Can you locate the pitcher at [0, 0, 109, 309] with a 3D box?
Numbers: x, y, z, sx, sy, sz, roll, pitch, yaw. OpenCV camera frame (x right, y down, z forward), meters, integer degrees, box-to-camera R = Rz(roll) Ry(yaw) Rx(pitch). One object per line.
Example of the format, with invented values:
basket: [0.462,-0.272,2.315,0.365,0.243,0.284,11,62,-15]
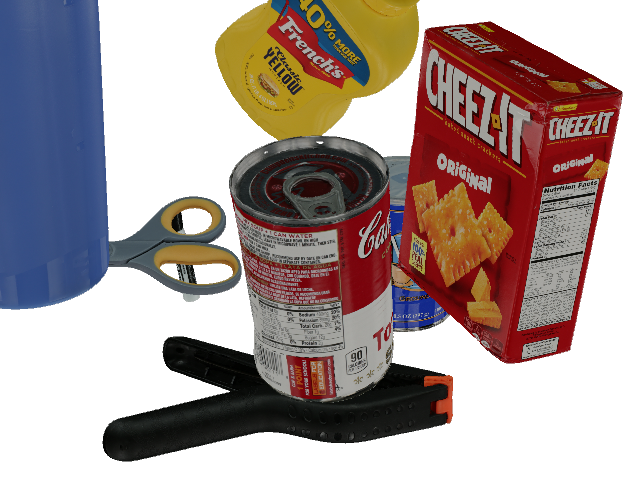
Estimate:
pitcher: [-0.209,-0.078,0.688,0.149,0.243,0.145,-4,26,-8]

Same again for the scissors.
scissors: [-0.160,-0.004,0.851,0.201,0.096,0.016,11,-34,-6]

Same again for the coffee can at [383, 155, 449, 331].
coffee can: [0.079,0.002,1.029,0.103,0.140,0.103,-1,27,0]

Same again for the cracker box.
cracker box: [0.133,-0.038,0.814,0.072,0.214,0.164,-11,32,-24]

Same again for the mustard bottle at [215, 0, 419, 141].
mustard bottle: [0.007,-0.130,0.665,0.058,0.096,0.192,-41,6,-32]

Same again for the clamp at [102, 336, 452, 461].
clamp: [-0.023,0.095,0.685,0.210,0.036,0.164,-1,15,-2]

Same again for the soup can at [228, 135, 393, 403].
soup can: [-0.002,0.014,0.476,0.068,0.102,0.068,-3,35,2]

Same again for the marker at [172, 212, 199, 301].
marker: [-0.156,0.014,1.202,0.020,0.121,0.020,-6,30,4]
